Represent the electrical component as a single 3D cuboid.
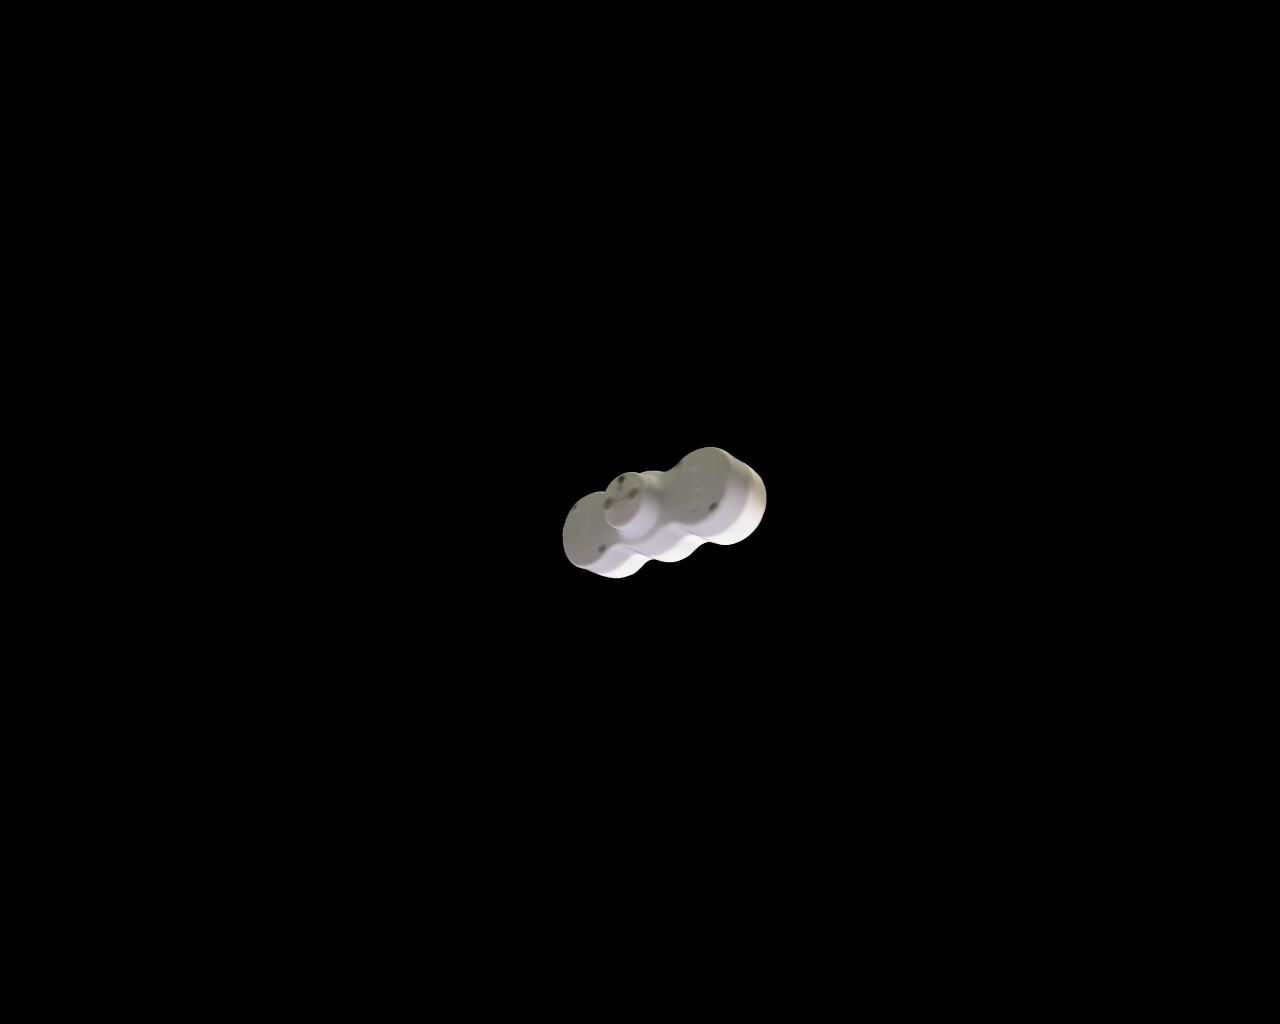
[{"bbox_3d":[0.001,-0.003,0.650,0.138,0.052,0.073,-20,-32,36],"label":"electrical component"}]
